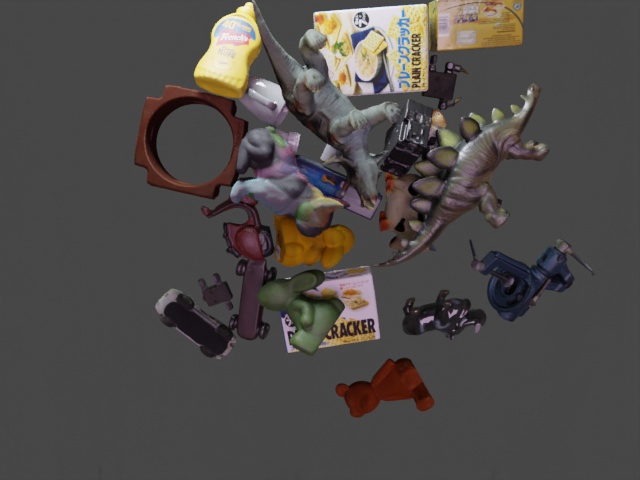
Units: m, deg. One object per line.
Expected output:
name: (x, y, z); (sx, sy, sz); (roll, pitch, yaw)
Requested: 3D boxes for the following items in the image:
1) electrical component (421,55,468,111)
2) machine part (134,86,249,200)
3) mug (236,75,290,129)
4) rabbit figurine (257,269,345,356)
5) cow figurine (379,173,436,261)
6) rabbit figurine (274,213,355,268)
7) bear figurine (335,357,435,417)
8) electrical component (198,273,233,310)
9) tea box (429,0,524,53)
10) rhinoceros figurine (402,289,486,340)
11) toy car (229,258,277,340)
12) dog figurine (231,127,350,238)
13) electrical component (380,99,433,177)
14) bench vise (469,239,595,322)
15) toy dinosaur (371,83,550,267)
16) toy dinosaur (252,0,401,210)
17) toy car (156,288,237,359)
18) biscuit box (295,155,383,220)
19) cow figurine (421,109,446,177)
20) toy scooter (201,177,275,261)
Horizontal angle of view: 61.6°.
electrical component: (0.251, -0.316, 1.089); (0.078, 0.045, 0.102); (12, 106, -7)
machine part: (-0.253, -0.192, 1.070); (0.201, 0.087, 0.201); (12, 94, -3)
mug: (-0.117, -0.278, 1.059); (0.107, 0.109, 0.080); (30, 109, 2)
rabbit figurine: (-0.046, 0.134, 1.113); (0.170, 0.121, 0.159); (34, 98, 5)
cow figurine: (0.191, -0.046, 1.148); (0.127, 0.085, 0.194); (5, 114, 5)
rabbit figurine: (-0.002, -0.003, 1.134); (0.173, 0.162, 0.121); (0, 96, -21)
bear figurine: (0.144, 0.355, 1.250); (0.196, 0.132, 0.120); (-27, 105, 0)
electrical component: (-0.234, 0.123, 1.216); (0.063, 0.021, 0.094); (-21, 108, 4)
tea box: (0.302, -0.421, 1.047); (0.170, 0.068, 0.098); (-3, 108, -2)
rhinoceros figurine: (0.282, 0.178, 1.226); (0.190, 0.073, 0.112); (-7, 106, 0)
toy car: (-0.149, 0.130, 1.206); (0.089, 0.053, 0.202); (13, 106, 14)
dog figurine: (-0.048, -0.109, 1.037); (0.219, 0.108, 0.191); (13, 95, 10)
electrical component: (0.173, -0.210, 1.073); (0.058, 0.134, 0.115); (20, 148, -11)
bench vise: (0.433, 0.074, 1.167); (0.240, 0.129, 0.223); (23, 125, -27)
toy dinosaur: (0.283, -0.113, 1.054); (0.198, 0.105, 0.471); (32, 93, -5)
toy dinosaur: (0.004, -0.245, 0.999); (0.404, 0.192, 0.131); (48, 60, -4)
toy car: (-0.280, 0.192, 1.219); (0.201, 0.056, 0.073); (41, 95, -14)
biscuit box: (0.028, -0.113, 1.133); (0.203, 0.063, 0.059); (24, 105, -9)
cow figurine: (0.243, -0.182, 1.120); (0.098, 0.068, 0.167); (-25, 107, 10)
toy scooter: (-0.175, -0.036, 1.137); (0.135, 0.075, 0.183); (-12, 96, -5)
